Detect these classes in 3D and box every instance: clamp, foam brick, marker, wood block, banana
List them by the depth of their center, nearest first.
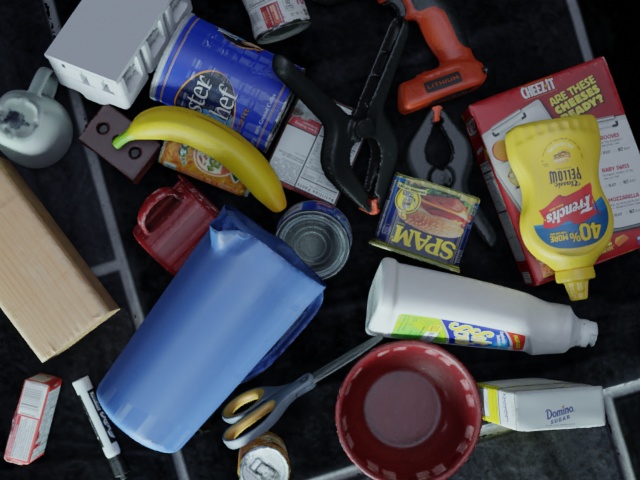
[{"bbox_3d":[-0.117,-0.096,1.132,0.198,0.037,0.070,23,121,-2],"label":"banana"},{"bbox_3d":[0.029,-0.124,1.141,0.164,0.036,0.210,-15,113,-26],"label":"clamp"},{"bbox_3d":[-0.316,0.020,1.145,0.091,0.090,0.206,-36,91,-4],"label":"wood block"},{"bbox_3d":[-0.219,-0.106,1.175,0.078,0.051,0.053,37,85,-1],"label":"foam brick"},{"bbox_3d":[-0.240,0.208,1.177,0.020,0.020,0.121,-24,89,-4],"label":"marker"},{"bbox_3d":[0.126,-0.062,1.203,0.120,0.039,0.171,-12,89,-7],"label":"clamp"}]

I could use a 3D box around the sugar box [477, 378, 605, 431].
[{"bbox_3d":[0.227,0.173,1.129,0.093,0.176,0.048,-3,88,-4],"label":"sugar box"}]

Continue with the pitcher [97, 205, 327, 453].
[{"bbox_3d":[-0.109,0.098,1.097,0.149,0.145,0.243,38,94,-3],"label":"pitcher"}]

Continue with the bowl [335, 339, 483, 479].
[{"bbox_3d":[0.095,0.190,1.180,0.162,0.055,0.162,0,88,-4],"label":"bowl"}]

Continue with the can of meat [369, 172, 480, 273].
[{"bbox_3d":[0.115,-0.020,1.159,0.102,0.057,0.084,18,92,-4],"label":"can of meat"}]

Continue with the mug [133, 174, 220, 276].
[{"bbox_3d":[-0.153,-0.016,1.148,0.081,0.117,0.093,-46,56,1],"label":"mug"}]

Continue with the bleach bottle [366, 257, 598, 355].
[{"bbox_3d":[0.181,0.082,1.168,0.250,0.103,0.068,9,62,-4],"label":"bleach bottle"}]

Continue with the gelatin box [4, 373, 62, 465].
[{"bbox_3d":[-0.308,0.191,1.146,0.030,0.073,0.089,15,88,-2],"label":"gelatin box"}]

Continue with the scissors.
[{"bbox_3d":[-0.029,0.156,1.169,0.201,0.096,0.016,-37,114,-17],"label":"scissors"}]

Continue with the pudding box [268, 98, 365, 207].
[{"bbox_3d":[-0.003,-0.104,1.196,0.090,0.039,0.113,24,89,-5],"label":"pudding box"}]

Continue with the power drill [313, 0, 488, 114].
[{"bbox_3d":[0.096,-0.241,1.198,0.184,0.057,0.187,-18,90,-1],"label":"power drill"}]

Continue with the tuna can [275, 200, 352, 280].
[{"bbox_3d":[-0.008,0.001,1.177,0.086,0.033,0.086,2,110,5],"label":"tuna can"}]

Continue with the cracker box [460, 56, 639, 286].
[{"bbox_3d":[0.272,-0.074,1.196,0.164,0.072,0.214,-20,88,-5],"label":"cracker box"}]

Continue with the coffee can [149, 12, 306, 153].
[{"bbox_3d":[-0.100,-0.170,1.159,0.140,0.103,0.103,26,86,-2],"label":"coffee can"}]

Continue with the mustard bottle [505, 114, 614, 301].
[{"bbox_3d":[0.258,-0.031,1.126,0.096,0.058,0.191,-9,87,-3],"label":"mustard bottle"}]

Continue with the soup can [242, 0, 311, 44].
[{"bbox_3d":[-0.058,-0.277,1.184,0.068,0.068,0.102,-20,89,-4],"label":"soup can"}]
